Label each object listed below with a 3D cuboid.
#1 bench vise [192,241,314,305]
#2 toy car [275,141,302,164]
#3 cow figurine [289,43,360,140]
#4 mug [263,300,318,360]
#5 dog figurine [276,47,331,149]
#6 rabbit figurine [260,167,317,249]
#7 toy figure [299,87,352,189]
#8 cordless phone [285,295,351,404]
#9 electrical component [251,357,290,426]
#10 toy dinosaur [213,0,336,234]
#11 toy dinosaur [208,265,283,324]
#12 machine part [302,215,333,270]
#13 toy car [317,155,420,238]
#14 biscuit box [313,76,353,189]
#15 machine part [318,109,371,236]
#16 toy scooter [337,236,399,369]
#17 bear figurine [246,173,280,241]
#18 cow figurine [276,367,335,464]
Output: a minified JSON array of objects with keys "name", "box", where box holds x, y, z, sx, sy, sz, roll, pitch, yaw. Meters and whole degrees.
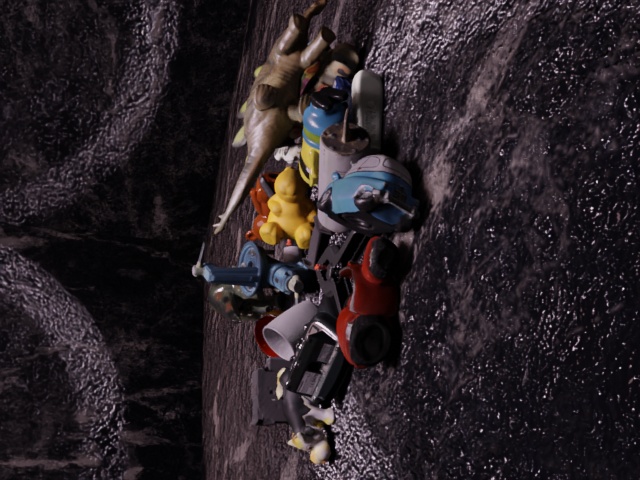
[{"name":"bench vise","box":[-0.141,0.073,1.126,0.224,0.240,0.128,42,122,54]},{"name":"toy car","box":[-0.057,-0.203,1.257,0.202,0.073,0.056,-153,71,-72]},{"name":"cow figurine","box":[0.008,-0.280,1.015,0.195,0.085,0.127,-53,34,24]},{"name":"mug","box":[-0.036,0.173,1.027,0.107,0.110,0.080,-43,-15,-32]},{"name":"dog figurine","box":[-0.044,-0.308,1.109,0.219,0.108,0.191,-29,42,46]},{"name":"rabbit figurine","box":[-0.051,-0.085,1.127,0.173,0.122,0.162,86,-160,-53]},{"name":"toy figure","box":[0.008,-0.165,0.885,0.180,0.082,0.089,91,162,-45]},{"name":"cordless phone","box":[-0.004,0.180,0.946,0.184,0.089,0.146,-101,32,-69]},{"name":"electrical component","box":[-0.080,0.305,1.083,0.058,0.115,0.134,135,137,-61]},{"name":"toy dinosaur","box":[-0.085,-0.231,0.959,0.199,0.105,0.471,-12,53,67]},{"name":"toy dinosaur","box":[-0.204,0.136,1.324,0.405,0.192,0.131,-12,-83,-77]},{"name":"machine part","box":[-0.002,-0.003,1.072,0.084,0.039,0.138,-115,36,-58]},{"name":"toy car","box":[0.073,-0.068,0.744,0.162,0.109,0.103,-9,58,64]},{"name":"biscuit box","box":[0.035,-0.188,0.972,0.059,0.063,0.202,-105,27,-52]},{"name":"machine part","box":[0.036,-0.094,0.843,0.243,0.079,0.079,93,171,-50]},{"name":"toy scooter","box":[0.061,0.084,0.768,0.135,0.075,0.183,-171,90,-73]},{"name":"bear figurine","box":[-0.122,-0.065,1.351,0.132,0.120,0.195,-120,38,-58]},{"name":"cow figurine","box":[-0.028,0.304,0.944,0.068,0.098,0.167,124,149,-45]}]
